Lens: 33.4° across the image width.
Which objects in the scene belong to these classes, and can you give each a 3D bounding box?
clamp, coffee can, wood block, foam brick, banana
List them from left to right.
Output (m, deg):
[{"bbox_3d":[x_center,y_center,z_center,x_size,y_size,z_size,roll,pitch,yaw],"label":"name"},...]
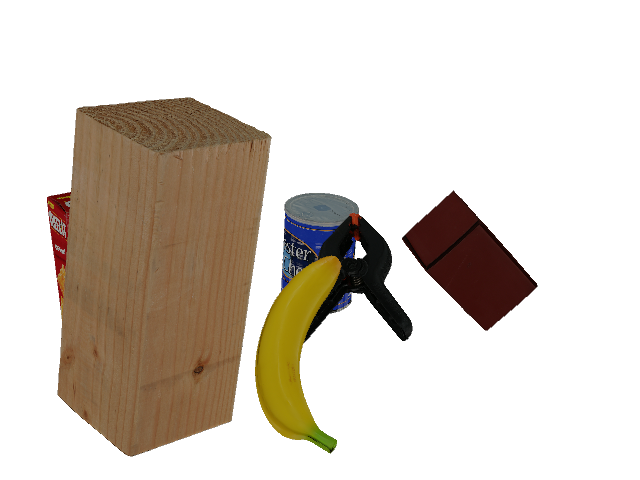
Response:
[{"bbox_3d":[-0.105,0.021,0.693,0.090,0.206,0.090,-13,31,-43],"label":"wood block"},{"bbox_3d":[-0.020,0.092,0.907,0.069,0.197,0.037,10,-39,-9],"label":"banana"},{"bbox_3d":[-0.002,0.017,1.485,0.103,0.140,0.103,3,25,-2],"label":"coffee can"},{"bbox_3d":[0.045,0.042,1.117,0.120,0.171,0.039,9,-39,8],"label":"clamp"},{"bbox_3d":[0.106,0.015,0.759,0.078,0.051,0.053,44,8,-31],"label":"foam brick"}]

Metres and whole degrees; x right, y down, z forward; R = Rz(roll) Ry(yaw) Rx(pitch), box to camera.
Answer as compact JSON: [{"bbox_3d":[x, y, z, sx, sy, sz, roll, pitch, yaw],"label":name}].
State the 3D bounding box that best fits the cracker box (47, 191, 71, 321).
[{"bbox_3d":[-0.197,0.047,1.155,0.163,0.214,0.072,-13,24,-29],"label":"cracker box"}]
